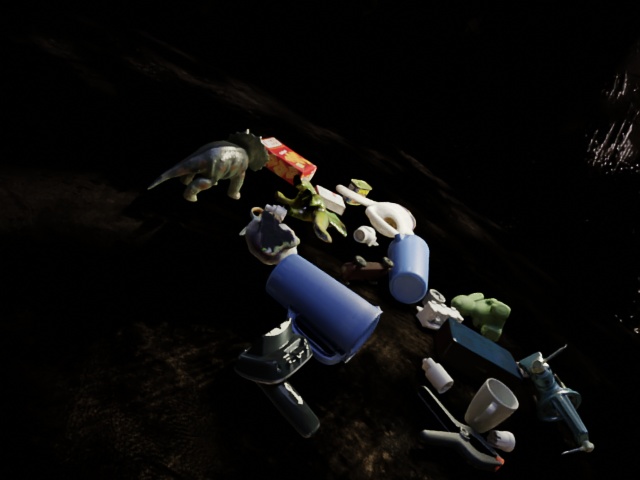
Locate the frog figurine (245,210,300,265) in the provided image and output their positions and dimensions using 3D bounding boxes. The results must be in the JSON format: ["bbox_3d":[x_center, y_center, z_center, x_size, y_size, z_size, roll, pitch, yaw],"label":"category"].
[{"bbox_3d":[-0.120,0.006,1.284,0.137,0.124,0.158,24,-14,-2],"label":"frog figurine"}]

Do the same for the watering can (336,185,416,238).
[{"bbox_3d":[0.228,-0.103,1.929,0.351,0.102,0.225,42,22,18],"label":"watering can"}]

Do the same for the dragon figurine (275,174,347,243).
[{"bbox_3d":[0.005,-0.081,1.605,0.240,0.121,0.418,24,23,-42],"label":"dragon figurine"}]
